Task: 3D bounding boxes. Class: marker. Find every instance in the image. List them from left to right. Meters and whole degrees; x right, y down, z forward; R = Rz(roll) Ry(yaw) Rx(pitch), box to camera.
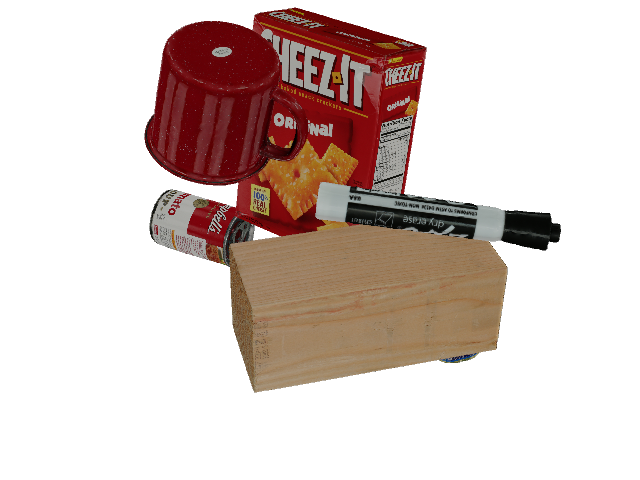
[{"bbox_3d":[0.058,-0.012,0.530,0.121,0.020,0.020,8,0,3],"label":"marker"}]

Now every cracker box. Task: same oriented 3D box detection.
[{"bbox_3d":[0.003,-0.099,1.030,0.164,0.214,0.071,24,30,33],"label":"cracker box"}]

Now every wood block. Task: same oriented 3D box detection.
[{"bbox_3d":[0.035,0.047,0.873,0.206,0.090,0.091,-9,36,-13],"label":"wood block"}]

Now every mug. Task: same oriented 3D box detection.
[{"bbox_3d":[-0.063,-0.094,0.749,0.117,0.082,0.093,25,45,9],"label":"mug"}]

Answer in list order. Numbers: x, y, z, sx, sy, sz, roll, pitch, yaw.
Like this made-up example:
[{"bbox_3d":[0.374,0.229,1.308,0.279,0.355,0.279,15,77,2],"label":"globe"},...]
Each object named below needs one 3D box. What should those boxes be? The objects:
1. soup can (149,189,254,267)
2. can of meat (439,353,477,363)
[{"bbox_3d":[-0.136,-0.015,1.227,0.102,0.068,0.068,17,6,21],"label":"soup can"},{"bbox_3d":[0.127,0.060,1.066,0.057,0.102,0.084,-12,-42,-13],"label":"can of meat"}]
